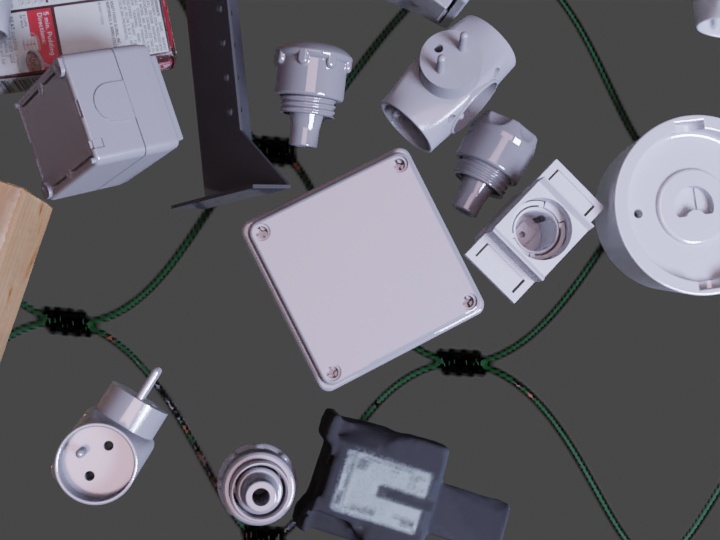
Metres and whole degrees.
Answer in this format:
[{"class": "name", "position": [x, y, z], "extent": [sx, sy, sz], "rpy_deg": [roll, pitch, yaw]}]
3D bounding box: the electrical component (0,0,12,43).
[{"class": "electrical component", "position": [-0.216, -0.166, 0.571], "extent": [0.043, 0.079, 0.077], "rpy_deg": [-4, 87, -3]}]

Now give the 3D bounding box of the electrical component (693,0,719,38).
[{"class": "electrical component", "position": [0.224, -0.194, 0.688], "extent": [0.079, 0.044, 0.077], "rpy_deg": [8, 86, -7]}]

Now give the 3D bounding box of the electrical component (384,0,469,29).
[{"class": "electrical component", "position": [0.029, -0.195, 0.653], "extent": [0.096, 0.062, 0.061], "rpy_deg": [28, 84, -5]}]

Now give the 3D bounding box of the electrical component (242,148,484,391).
[{"class": "electrical component", "position": [0.000, 0.000, 0.641], "extent": [0.109, 0.056, 0.108], "rpy_deg": [-27, 91, -8]}]

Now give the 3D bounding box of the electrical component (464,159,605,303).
[{"class": "electrical component", "position": [0.102, -0.023, 0.652], "extent": [0.042, 0.064, 0.081], "rpy_deg": [45, 83, -4]}]

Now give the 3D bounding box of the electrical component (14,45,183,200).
[{"class": "electrical component", "position": [-0.150, -0.082, 0.614], "extent": [0.061, 0.096, 0.061], "rpy_deg": [-18, 89, -36]}]

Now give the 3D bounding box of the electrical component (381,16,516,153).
[{"class": "electrical component", "position": [0.054, -0.118, 0.643], "extent": [0.044, 0.079, 0.077], "rpy_deg": [43, 82, 10]}]

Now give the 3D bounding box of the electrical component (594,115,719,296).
[{"class": "electrical component", "position": [0.199, -0.037, 0.667], "extent": [0.108, 0.060, 0.108], "rpy_deg": [0, 87, -8]}]

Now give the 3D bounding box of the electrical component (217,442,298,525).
[{"class": "electrical component", "position": [-0.059, 0.127, 0.623], "extent": [0.048, 0.062, 0.048], "rpy_deg": [0, 87, -8]}]

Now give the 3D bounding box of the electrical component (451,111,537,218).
[{"class": "electrical component", "position": [0.078, -0.063, 0.662], "extent": [0.043, 0.043, 0.062], "rpy_deg": [29, 85, -5]}]

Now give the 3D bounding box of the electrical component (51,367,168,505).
[{"class": "electrical component", "position": [-0.135, 0.089, 0.607], "extent": [0.043, 0.077, 0.079], "rpy_deg": [32, 83, -5]}]

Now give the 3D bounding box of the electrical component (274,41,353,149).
[{"class": "electrical component", "position": [-0.031, -0.105, 0.650], "extent": [0.048, 0.048, 0.062], "rpy_deg": [7, 93, -7]}]
